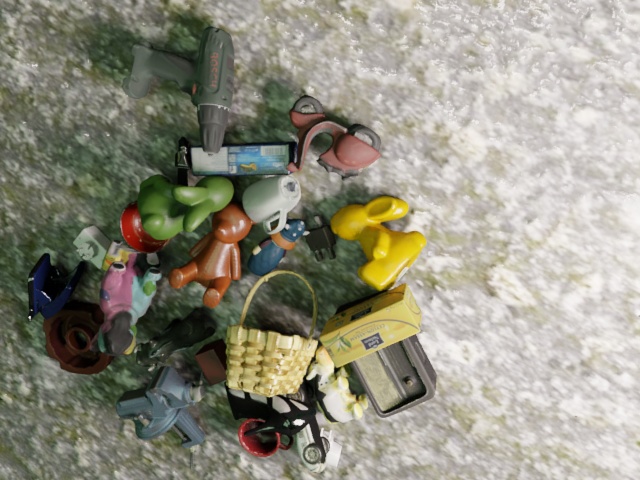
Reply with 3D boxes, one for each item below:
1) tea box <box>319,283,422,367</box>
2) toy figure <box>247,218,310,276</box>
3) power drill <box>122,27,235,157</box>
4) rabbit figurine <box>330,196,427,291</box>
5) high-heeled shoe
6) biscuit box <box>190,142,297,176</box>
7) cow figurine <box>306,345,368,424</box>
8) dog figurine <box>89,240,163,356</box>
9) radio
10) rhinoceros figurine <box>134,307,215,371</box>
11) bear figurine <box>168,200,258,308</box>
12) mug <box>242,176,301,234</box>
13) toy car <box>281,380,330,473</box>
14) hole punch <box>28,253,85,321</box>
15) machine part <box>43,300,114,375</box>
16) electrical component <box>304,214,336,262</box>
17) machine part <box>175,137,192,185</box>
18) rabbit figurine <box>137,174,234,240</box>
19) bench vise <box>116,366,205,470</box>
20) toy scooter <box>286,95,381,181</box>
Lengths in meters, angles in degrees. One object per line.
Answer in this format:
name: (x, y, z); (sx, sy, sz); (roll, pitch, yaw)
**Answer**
tea box: (0.092, 0.151, 0.965); (0.170, 0.098, 0.068); (-27, 96, 16)
toy figure: (-0.086, 0.008, 1.061); (0.154, 0.064, 0.058); (-47, 69, 23)
power drill: (-0.260, -0.285, 1.005); (0.208, 0.086, 0.232); (14, 93, 19)
rabbit figurine: (0.098, -0.009, 0.991); (0.173, 0.122, 0.162); (39, 108, 21)
high-heeled shoe: (-0.110, 0.325, 1.104); (0.145, 0.249, 0.086); (-17, 110, -17)
biscuit box: (-0.144, -0.156, 1.036); (0.203, 0.063, 0.059); (1, 104, 13)
cow figurine: (0.020, 0.300, 1.113); (0.098, 0.068, 0.167); (-27, 96, 25)
dog figurine: (-0.412, 0.131, 1.116); (0.108, 0.192, 0.219); (12, 109, -29)
radio: (0.130, 0.221, 1.059); (0.131, 0.073, 0.229); (-26, 97, 18)
rhinoceros figurine: (-0.314, 0.218, 1.148); (0.190, 0.112, 0.073); (-29, 99, 25)
bear figurine: (-0.199, 0.014, 1.061); (0.120, 0.132, 0.195); (30, 115, 5)
mug: (-0.085, -0.071, 1.004); (0.107, 0.081, 0.109); (-24, 64, 49)
toy car: (-0.031, 0.379, 1.116); (0.056, 0.073, 0.201); (-20, 79, 14)
hole punch: (-0.579, 0.104, 1.181); (0.092, 0.142, 0.115); (10, 119, -14)
machine part: (-0.549, 0.224, 1.238); (0.180, 0.056, 0.179); (3, 106, 12)
electrical component: (-0.002, -0.003, 1.051); (0.063, 0.021, 0.094); (-11, 104, 45)
machine part: (-0.274, -0.131, 1.075); (0.039, 0.084, 0.138); (-2, 117, -19)
rabbit figurine: (-0.245, -0.077, 0.994); (0.170, 0.159, 0.121); (-21, 103, -2)
bench vise: (-0.323, 0.387, 1.197); (0.224, 0.129, 0.240); (-22, 119, 9)
toy scooter: (0.012, -0.164, 0.972); (0.184, 0.075, 0.135); (28, 90, -3)
